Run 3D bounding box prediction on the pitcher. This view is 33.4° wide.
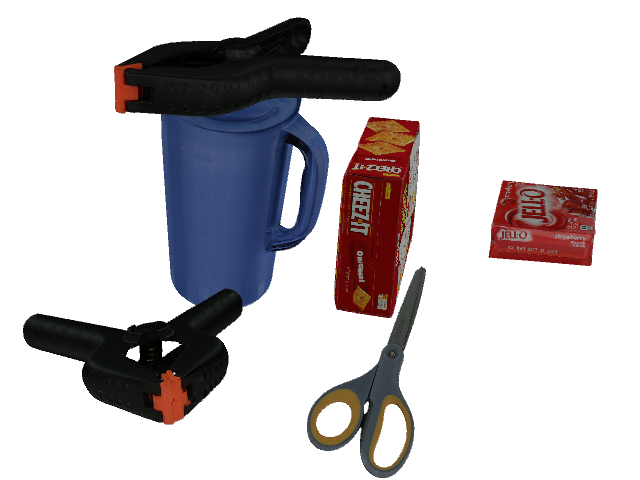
[{"bbox_3d":[-0.085,-0.046,1.053,0.144,0.243,0.149,-7,42,-16],"label":"pitcher"}]

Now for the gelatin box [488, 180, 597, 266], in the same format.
[{"bbox_3d":[0.166,-0.014,0.792,0.073,0.030,0.089,6,25,14],"label":"gelatin box"}]

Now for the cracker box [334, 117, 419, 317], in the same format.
[{"bbox_3d":[0.067,-0.033,1.220,0.072,0.164,0.213,6,23,8],"label":"cracker box"}]

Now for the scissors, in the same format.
[{"bbox_3d":[0.041,0.104,0.899,0.096,0.201,0.016,3,-36,2],"label":"scissors"}]

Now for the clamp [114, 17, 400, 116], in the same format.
[{"bbox_3d":[-0.049,-0.109,0.665,0.171,0.039,0.120,-6,23,-22],"label":"clamp"}]

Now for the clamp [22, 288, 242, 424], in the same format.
[{"bbox_3d":[-0.108,0.073,0.732,0.164,0.036,0.210,-10,14,-21],"label":"clamp"}]
